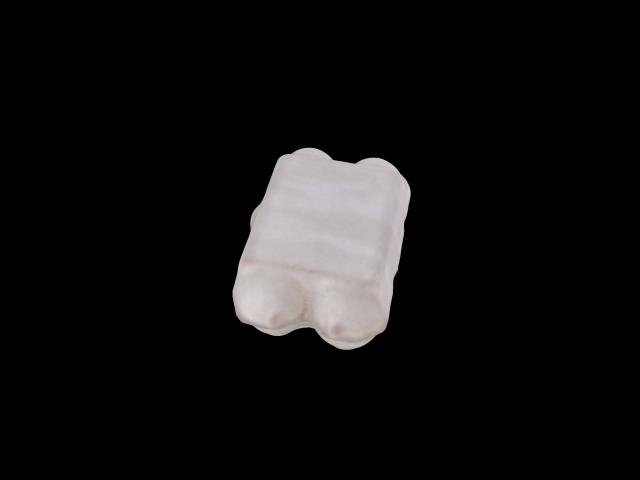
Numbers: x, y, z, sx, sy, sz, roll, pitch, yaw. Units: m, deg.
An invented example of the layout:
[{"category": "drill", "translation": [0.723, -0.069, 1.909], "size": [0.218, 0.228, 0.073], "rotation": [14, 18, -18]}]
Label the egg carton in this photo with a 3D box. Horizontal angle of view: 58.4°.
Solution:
[{"category": "egg carton", "translation": [0.004, 0.001, 0.400], "size": [0.107, 0.069, 0.150], "rotation": [10, 54, 7]}]
